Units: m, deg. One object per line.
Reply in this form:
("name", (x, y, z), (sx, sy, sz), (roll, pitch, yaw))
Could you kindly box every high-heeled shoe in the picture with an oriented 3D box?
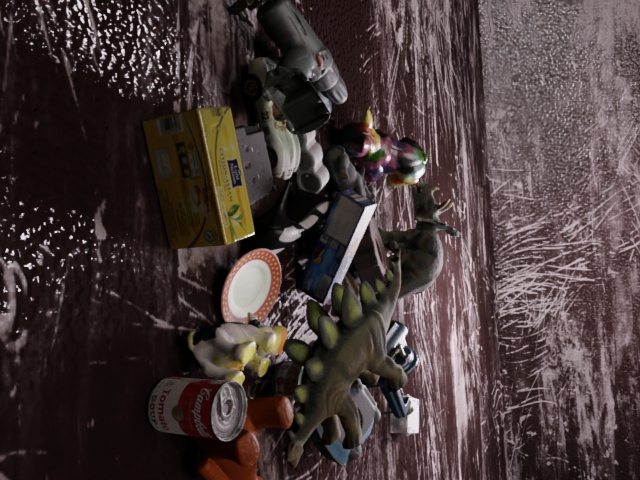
("high-heeled shoe", (-0.042, -0.018, 0.929), (0.248, 0.086, 0.145), (21, 89, -69))

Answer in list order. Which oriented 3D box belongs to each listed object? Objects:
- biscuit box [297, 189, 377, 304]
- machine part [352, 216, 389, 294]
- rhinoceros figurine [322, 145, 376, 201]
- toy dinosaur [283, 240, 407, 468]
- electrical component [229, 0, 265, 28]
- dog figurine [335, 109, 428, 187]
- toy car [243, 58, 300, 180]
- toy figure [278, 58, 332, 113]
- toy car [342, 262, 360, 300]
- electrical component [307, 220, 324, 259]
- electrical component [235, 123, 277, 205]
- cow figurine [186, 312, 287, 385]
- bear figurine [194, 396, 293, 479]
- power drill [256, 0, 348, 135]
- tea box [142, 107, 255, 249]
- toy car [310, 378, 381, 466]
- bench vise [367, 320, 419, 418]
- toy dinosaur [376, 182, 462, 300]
("biscuit box", (0.029, 0.013, 0.957), (0.063, 0.059, 0.202), (-24, 141, -62))
("machine part", (0.108, 0.026, 1.162), (0.179, 0.056, 0.179), (-17, 90, -77))
("rhinoceros figurine", (0.056, -0.118, 1.124), (0.190, 0.073, 0.112), (48, 35, -46))
("toy dinosaur", (0.059, 0.174, 0.900), (0.198, 0.105, 0.471), (60, 41, -15))
("electrical component", (-0.117, -0.394, 0.865), (0.078, 0.045, 0.102), (38, 45, -18))
("dog figurine", (0.136, -0.200, 1.177), (0.219, 0.192, 0.108), (44, 53, -72))
("toy car", (-0.076, -0.200, 0.894), (0.073, 0.056, 0.201), (-33, 114, -59))
("toy figure", (-0.030, -0.285, 0.997), (0.154, 0.058, 0.064), (43, 11, -50))
("toy car", (0.063, 0.113, 1.116), (0.089, 0.053, 0.201), (-58, 136, -44))
("electrical component", (-0.002, -0.003, 1.023), (0.094, 0.021, 0.063), (-53, 149, -50))
("electrical component", (-0.126, -0.105, 0.787), (0.134, 0.058, 0.114), (-40, 119, -57))
("cow figurine", (-0.113, 0.145, 0.753), (0.167, 0.098, 0.068), (-3, 113, -71))
("bear figurine", (-0.094, 0.317, 0.715), (0.120, 0.132, 0.195), (-24, 102, -55))
("power drill", (-0.019, -0.263, 0.866), (0.231, 0.086, 0.207), (49, 37, -37))
("tea box", (-0.154, -0.078, 0.688), (0.068, 0.098, 0.169), (-29, 113, -59))
("toy car", (0.030, 0.324, 0.965), (0.109, 0.103, 0.161), (57, 40, -4))
("bench vise", (0.147, 0.301, 1.174), (0.240, 0.129, 0.224), (67, 31, -18))
("toy dinosaur", (0.230, 0.046, 1.291), (0.131, 0.192, 0.405), (56, 38, -39))
